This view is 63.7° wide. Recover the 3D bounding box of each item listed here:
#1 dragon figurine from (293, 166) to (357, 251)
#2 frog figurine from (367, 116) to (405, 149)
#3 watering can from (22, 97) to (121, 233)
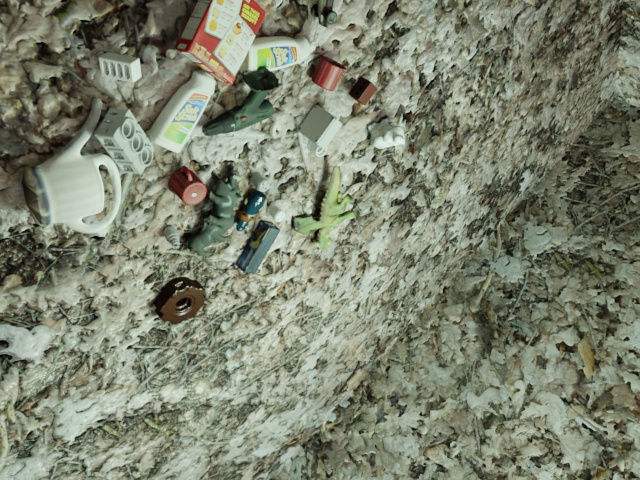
[{"bbox_3d":[0.006,-0.100,1.995,0.244,0.124,0.401,-32,141,-10],"label":"dragon figurine"},{"bbox_3d":[0.266,-0.388,1.952,0.138,0.162,0.120,-11,132,-40],"label":"frog figurine"},{"bbox_3d":[-0.609,-0.166,1.264,0.226,0.105,0.341,-20,123,-38],"label":"watering can"}]
